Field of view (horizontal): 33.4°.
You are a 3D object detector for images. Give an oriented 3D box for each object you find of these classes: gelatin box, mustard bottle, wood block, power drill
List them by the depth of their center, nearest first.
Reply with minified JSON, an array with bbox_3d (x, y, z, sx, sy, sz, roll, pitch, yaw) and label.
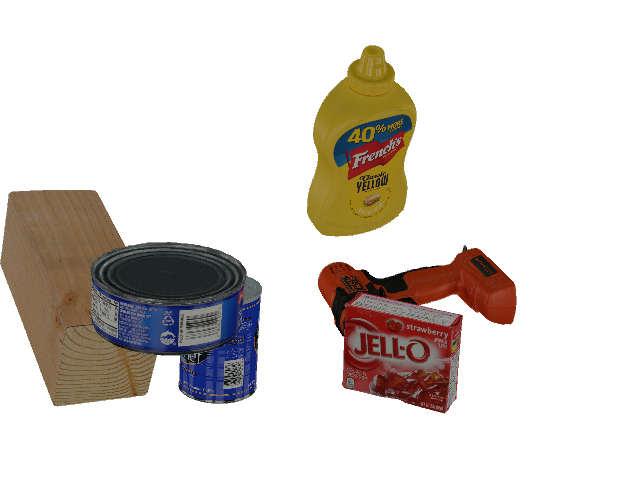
[{"bbox_3d":[0.061,0.086,0.818,0.089,0.073,0.030,12,24,23],"label":"gelatin box"},{"bbox_3d":[0.040,-0.093,0.971,0.096,0.192,0.058,-15,47,-19],"label":"mustard bottle"},{"bbox_3d":[-0.226,0.046,0.991,0.090,0.091,0.206,-3,36,-31],"label":"wood block"},{"bbox_3d":[0.106,0.066,1.119,0.187,0.057,0.184,-7,28,-16],"label":"power drill"}]

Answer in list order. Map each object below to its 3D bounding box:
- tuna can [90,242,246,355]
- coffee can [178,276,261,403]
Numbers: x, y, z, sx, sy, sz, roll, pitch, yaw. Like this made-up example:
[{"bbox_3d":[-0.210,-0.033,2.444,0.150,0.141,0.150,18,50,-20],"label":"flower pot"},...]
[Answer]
[{"bbox_3d":[-0.085,0.031,0.596,0.086,0.034,0.086,4,20,-2],"label":"tuna can"},{"bbox_3d":[-0.129,0.123,1.367,0.103,0.140,0.103,3,19,-1],"label":"coffee can"}]
